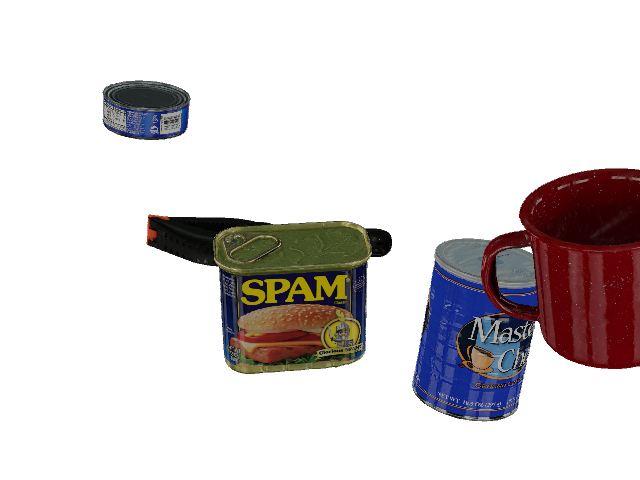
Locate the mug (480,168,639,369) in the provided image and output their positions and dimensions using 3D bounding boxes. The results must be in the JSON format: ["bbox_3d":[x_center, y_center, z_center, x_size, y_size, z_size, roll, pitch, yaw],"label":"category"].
[{"bbox_3d":[0.148,0.018,0.590,0.117,0.081,0.093,-6,28,9],"label":"mug"}]

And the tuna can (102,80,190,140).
[{"bbox_3d":[-0.173,-0.130,1.059,0.086,0.034,0.086,6,25,-3],"label":"tuna can"}]

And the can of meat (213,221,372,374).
[{"bbox_3d":[-0.018,0.038,0.710,0.102,0.084,0.057,-3,29,-5],"label":"can of meat"}]

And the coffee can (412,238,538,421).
[{"bbox_3d":[0.146,0.081,0.992,0.103,0.140,0.103,7,20,-3],"label":"coffee can"}]

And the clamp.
[{"bbox_3d":[-0.049,0.007,0.893,0.210,0.036,0.164,6,12,6],"label":"clamp"}]
